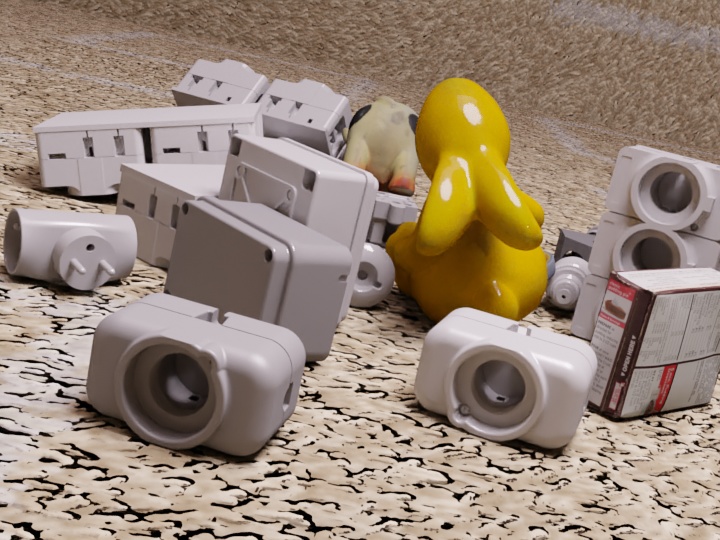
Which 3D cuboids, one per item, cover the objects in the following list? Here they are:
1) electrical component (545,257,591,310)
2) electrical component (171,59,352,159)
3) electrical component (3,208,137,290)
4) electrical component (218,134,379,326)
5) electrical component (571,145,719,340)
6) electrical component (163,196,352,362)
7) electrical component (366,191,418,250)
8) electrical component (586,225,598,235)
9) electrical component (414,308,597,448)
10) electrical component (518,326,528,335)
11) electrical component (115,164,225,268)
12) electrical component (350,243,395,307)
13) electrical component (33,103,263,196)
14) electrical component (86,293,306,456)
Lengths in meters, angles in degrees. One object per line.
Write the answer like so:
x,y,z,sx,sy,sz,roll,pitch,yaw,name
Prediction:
0.174,0.014,0.896,0.040,0.040,0.078,16,15,13,electrical component
-0.097,-0.155,1.156,0.186,0.105,0.060,18,58,21,electrical component
-0.183,-0.011,0.698,0.077,0.044,0.079,2,18,-33,electrical component
-0.050,-0.029,0.740,0.056,0.108,0.109,2,17,-41,electrical component
0.226,-0.011,0.816,0.089,0.150,0.062,19,15,24,electrical component
-0.067,0.005,0.667,0.057,0.078,0.113,3,17,-42,electrical component
0.024,-0.035,0.928,0.048,0.055,0.066,10,15,-9,electrical component
0.245,-0.025,1.092,0.062,0.048,0.048,-11,26,-40,electrical component
0.083,0.062,0.619,0.095,0.053,0.059,16,15,16,electrical component
0.098,0.057,0.671,0.081,0.043,0.043,16,15,16,electrical component
-0.104,-0.041,0.838,0.089,0.061,0.150,24,19,37,electrical component
0.000,0.000,0.807,0.048,0.048,0.062,10,8,-6,electrical component
-0.182,-0.109,0.962,0.186,0.060,0.105,-3,15,-1,electrical component
-0.082,0.051,0.529,0.095,0.053,0.059,15,15,11,electrical component
